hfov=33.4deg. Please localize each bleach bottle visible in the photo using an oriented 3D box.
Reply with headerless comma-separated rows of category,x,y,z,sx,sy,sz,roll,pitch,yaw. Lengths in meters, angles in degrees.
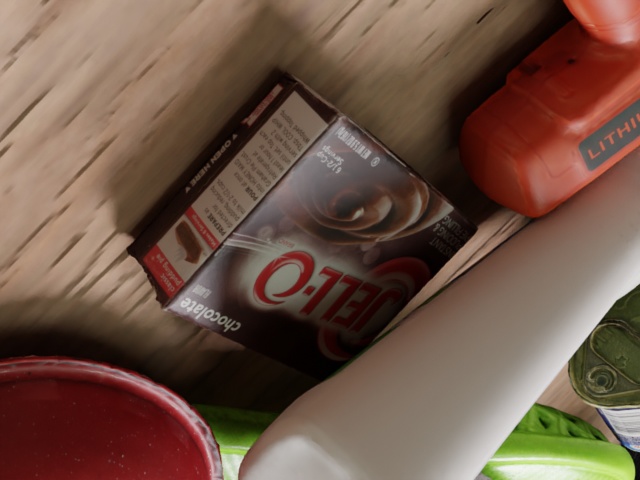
bleach bottle,0.081,0.031,0.441,0.250,0.068,0.103,-38,169,-32

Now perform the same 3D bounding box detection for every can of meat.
can of meat,0.159,0.047,0.527,0.058,0.102,0.083,-8,150,23

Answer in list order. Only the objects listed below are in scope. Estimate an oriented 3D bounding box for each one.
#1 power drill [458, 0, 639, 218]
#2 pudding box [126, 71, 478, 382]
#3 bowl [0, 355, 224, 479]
power drill,0.066,-0.092,0.359,0.184,0.057,0.187,-36,140,-6
pudding box,-0.003,0.000,0.402,0.090,0.039,0.113,-48,140,8
bowl,-0.107,0.121,0.388,0.162,0.055,0.162,-11,128,-14
